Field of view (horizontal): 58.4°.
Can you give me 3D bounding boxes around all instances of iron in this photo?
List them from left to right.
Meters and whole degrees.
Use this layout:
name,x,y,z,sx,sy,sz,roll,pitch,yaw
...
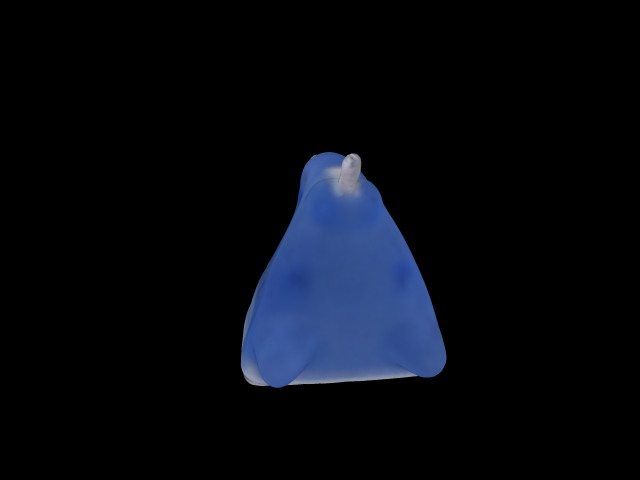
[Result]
name,x,y,z,sx,sy,sz,roll,pitch,yaw
iron,0.004,0.001,0.400,0.118,0.141,0.258,-2,14,-7
